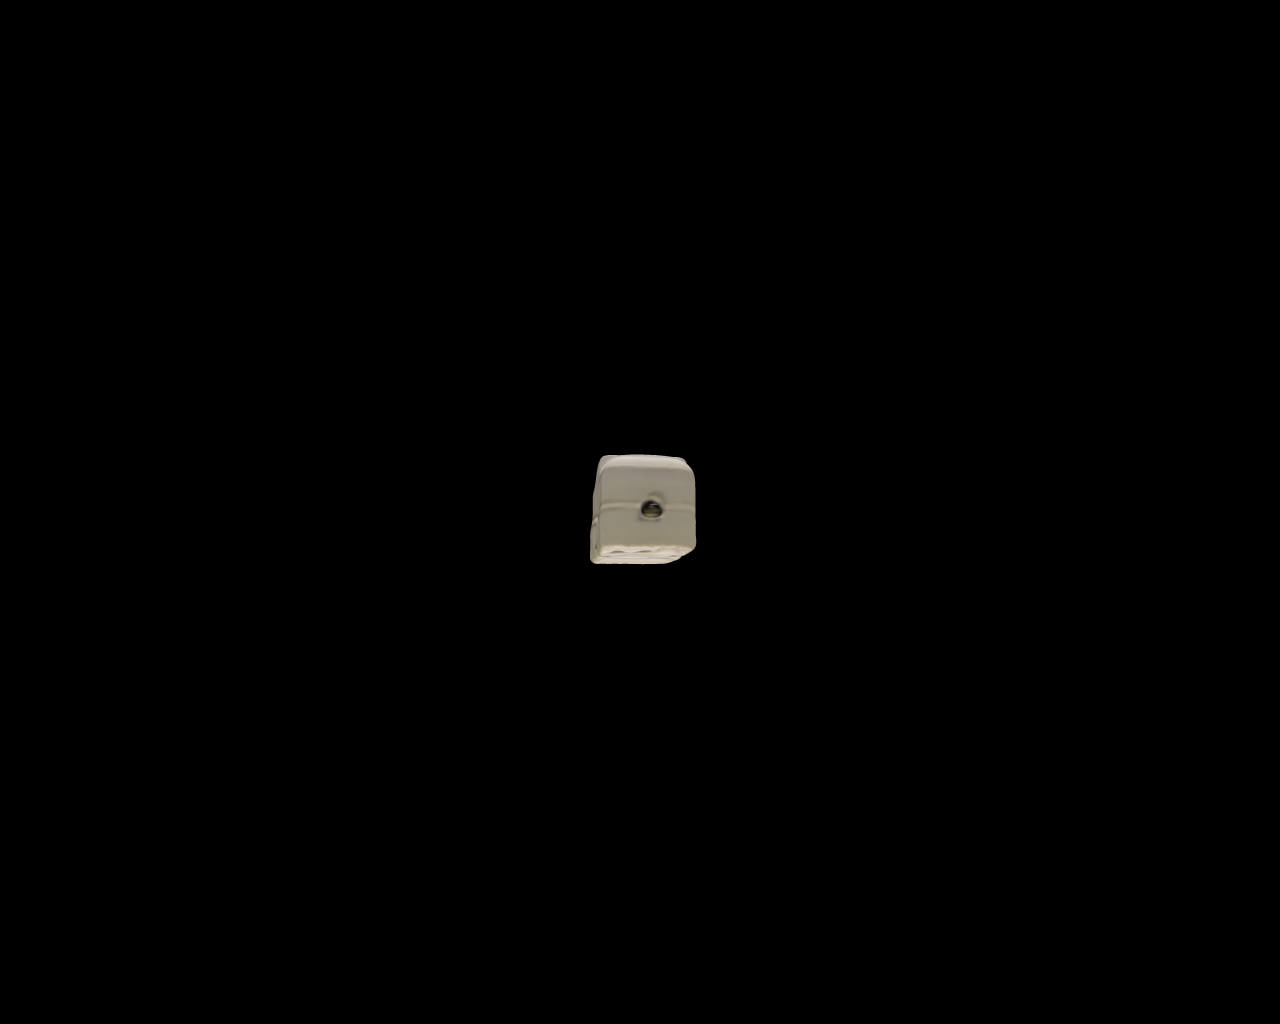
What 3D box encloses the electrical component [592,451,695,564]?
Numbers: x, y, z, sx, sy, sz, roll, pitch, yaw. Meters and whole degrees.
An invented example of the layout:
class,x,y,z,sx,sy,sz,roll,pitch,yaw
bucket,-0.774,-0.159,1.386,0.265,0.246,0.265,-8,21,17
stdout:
class,x,y,z,sx,sy,sz,roll,pitch,yaw
electrical component,0.001,-0.003,0.650,0.054,0.059,0.095,1,-9,-7
